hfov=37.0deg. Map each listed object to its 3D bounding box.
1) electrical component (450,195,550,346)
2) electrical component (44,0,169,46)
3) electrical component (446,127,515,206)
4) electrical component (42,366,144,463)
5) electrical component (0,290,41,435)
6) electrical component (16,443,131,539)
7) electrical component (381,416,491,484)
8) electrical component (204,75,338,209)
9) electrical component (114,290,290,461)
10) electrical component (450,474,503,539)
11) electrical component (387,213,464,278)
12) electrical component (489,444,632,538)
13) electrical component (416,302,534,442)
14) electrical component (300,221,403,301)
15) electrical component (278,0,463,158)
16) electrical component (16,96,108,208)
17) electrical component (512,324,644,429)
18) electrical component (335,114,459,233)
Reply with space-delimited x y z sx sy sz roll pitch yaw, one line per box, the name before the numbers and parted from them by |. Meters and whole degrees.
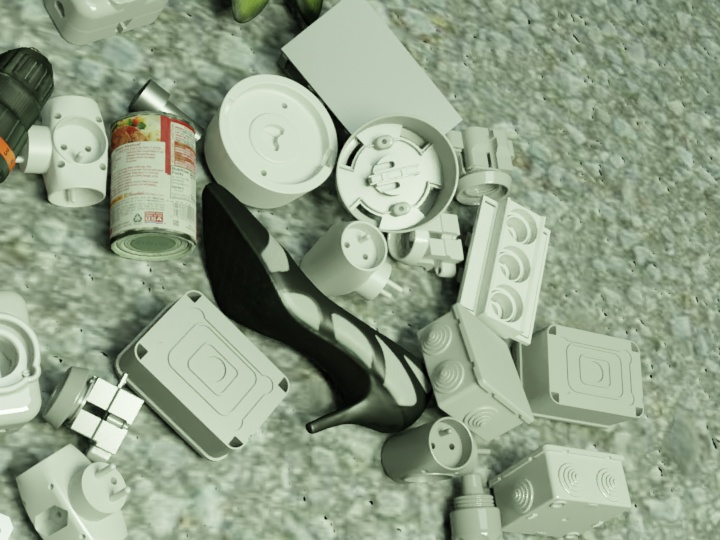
electrical component | 0.126 0.004 0.995 0.079 0.063 0.121 26 61 -20
electrical component | -0.206 -0.232 0.892 0.095 0.059 0.053 -29 88 -35
electrical component | 0.114 -0.098 1.029 0.078 0.058 0.057 5 66 -29
electrical component | -0.195 0.100 0.780 0.055 0.048 0.066 31 75 -18
electrical component | -0.258 0.065 0.751 0.054 0.059 0.095 -5 74 -31
electrical component | -0.189 0.158 0.745 0.077 0.079 0.043 58 32 0
electrical component | 0.071 0.152 0.898 0.079 0.077 0.044 7 68 -28
electrical component | -0.080 -0.104 0.916 0.108 0.060 0.108 11 67 -27
electrical component | -0.122 0.082 0.825 0.113 0.057 0.078 46 56 -8
electrical component | 0.097 0.206 0.915 0.043 0.043 0.062 7 68 -28
electrical component | 0.059 -0.027 0.978 0.055 0.048 0.066 6 69 -36
electrical component | 0.174 0.194 0.931 0.100 0.099 0.048 12 54 -26
electrical component | 0.097 0.090 0.922 0.100 0.048 0.099 39 26 -42
electrical component | 0.000 0.000 0.914 0.079 0.077 0.044 33 60 -17
electrical component | 0.007 -0.162 0.977 0.089 0.062 0.150 -40 95 -8
electrical component | -0.239 -0.092 0.829 0.079 0.044 0.077 1 72 -30
electrical component | 0.203 0.101 1.006 0.113 0.057 0.078 13 66 -26
electrical component | 0.028 -0.080 0.913 0.099 0.064 0.099 0 88 -9
